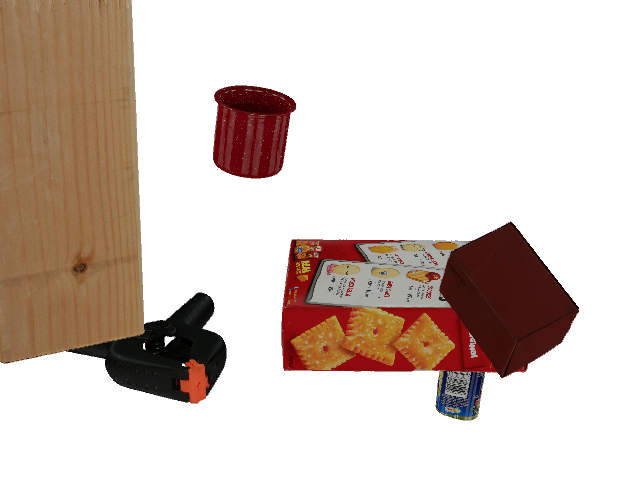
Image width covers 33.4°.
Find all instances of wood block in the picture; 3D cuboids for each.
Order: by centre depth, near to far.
[{"bbox_3d":[-0.161,-0.046,0.617,0.090,0.206,0.090,-10,25,-28],"label":"wood block"}]

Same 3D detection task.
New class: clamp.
[{"bbox_3d":[-0.127,0.083,0.866,0.164,0.036,0.210,-11,16,-32],"label":"clamp"}]

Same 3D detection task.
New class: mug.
[{"bbox_3d":[-0.075,-0.127,1.224,0.093,0.081,0.117,15,27,12],"label":"mug"}]

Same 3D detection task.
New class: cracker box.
[{"bbox_3d":[0.074,0.059,0.985,0.213,0.072,0.164,1,21,1],"label":"cracker box"}]

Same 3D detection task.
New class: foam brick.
[{"bbox_3d":[0.123,0.038,0.702,0.051,0.078,0.053,-24,-28,-18],"label":"foam brick"}]

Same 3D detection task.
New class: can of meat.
[{"bbox_3d":[0.172,0.158,1.295,0.057,0.084,0.102,9,21,6],"label":"can of meat"}]
